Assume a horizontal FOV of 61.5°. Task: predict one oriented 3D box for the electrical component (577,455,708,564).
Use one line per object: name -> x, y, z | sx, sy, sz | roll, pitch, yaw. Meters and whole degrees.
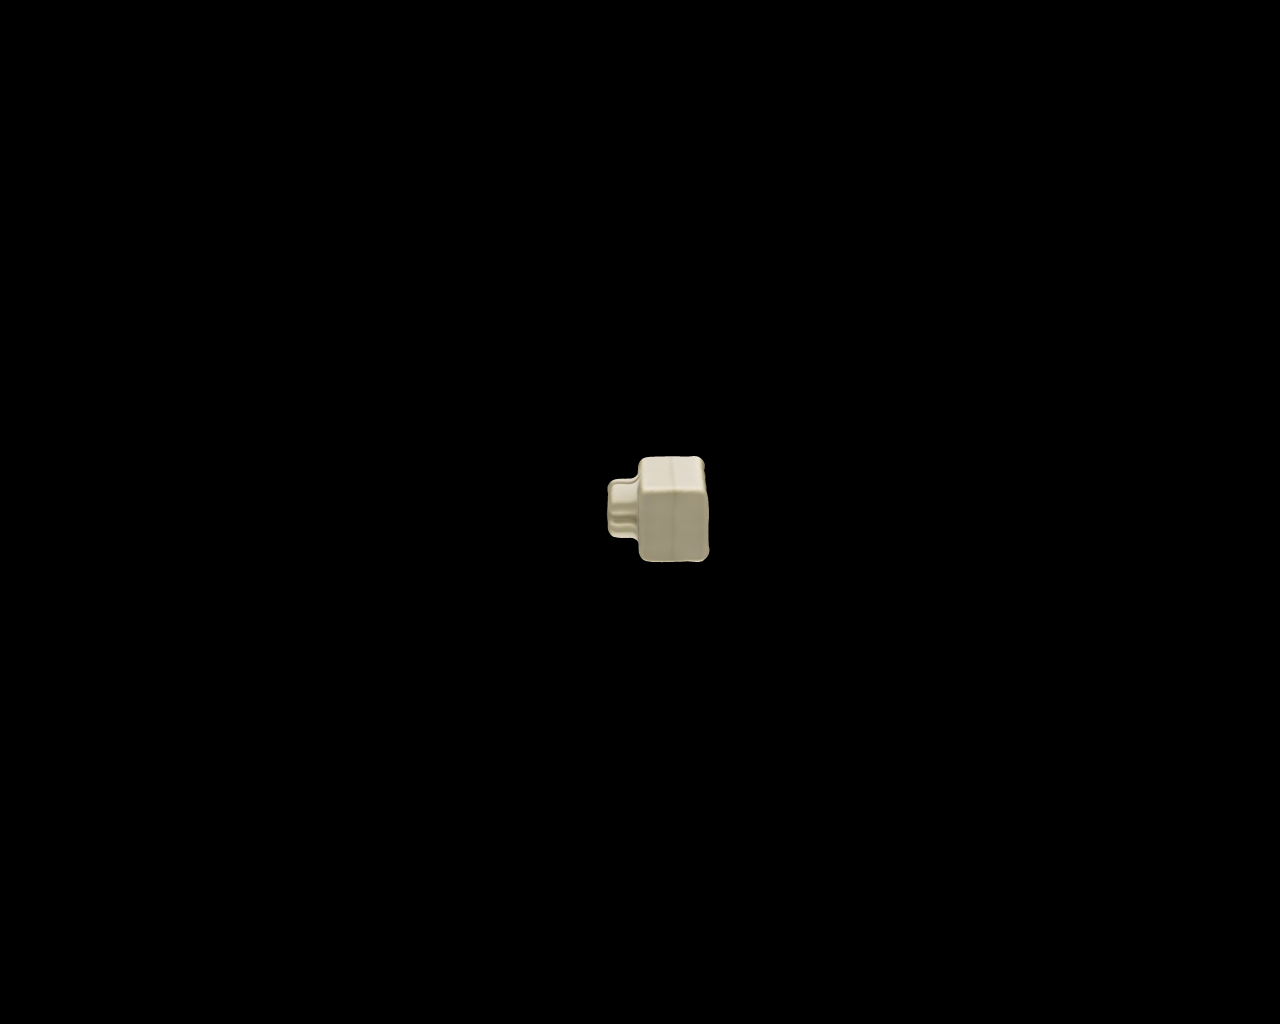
electrical component -> 0.001, -0.003, 0.650 | 0.077, 0.047, 0.066 | 0, 21, 0
